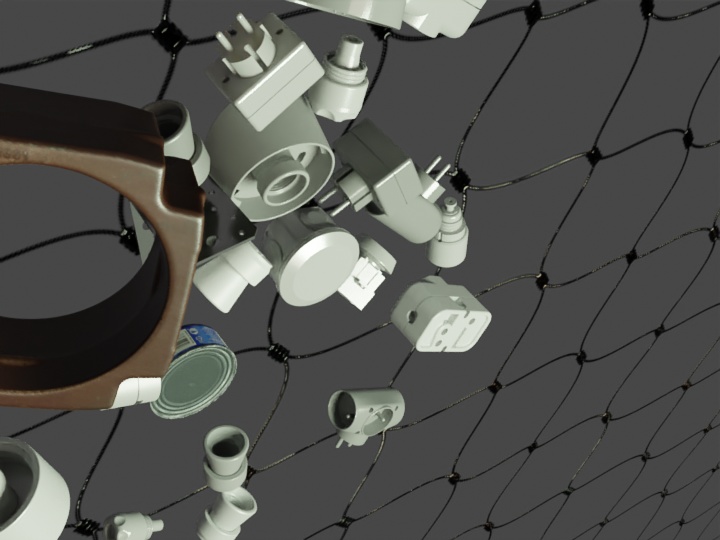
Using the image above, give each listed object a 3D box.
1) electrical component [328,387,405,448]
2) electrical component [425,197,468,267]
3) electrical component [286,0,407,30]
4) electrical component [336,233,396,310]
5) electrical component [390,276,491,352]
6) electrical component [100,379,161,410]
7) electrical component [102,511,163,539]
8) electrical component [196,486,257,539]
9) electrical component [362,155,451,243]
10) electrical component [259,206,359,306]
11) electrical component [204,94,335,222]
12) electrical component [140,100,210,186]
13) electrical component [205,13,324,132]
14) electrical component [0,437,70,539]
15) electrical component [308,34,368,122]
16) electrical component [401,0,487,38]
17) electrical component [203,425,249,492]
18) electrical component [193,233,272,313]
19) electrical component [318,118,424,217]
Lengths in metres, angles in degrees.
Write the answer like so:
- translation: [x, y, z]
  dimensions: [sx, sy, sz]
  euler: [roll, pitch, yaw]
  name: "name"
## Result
- translation: [-0.001, 0.164, 1.171]
  dimensions: [0.077, 0.044, 0.079]
  euler: [4, 125, -46]
  name: "electrical component"
- translation: [0.085, -0.038, 1.041]
  dimensions: [0.040, 0.040, 0.078]
  euler: [-26, 142, -23]
  name: "electrical component"
- translation: [-0.014, -0.194, 0.730]
  dimensions: [0.099, 0.099, 0.064]
  euler: [-4, 124, -42]
  name: "electrical component"
- translation: [0.000, 0.000, 0.988]
  dimensions: [0.048, 0.066, 0.055]
  euler: [42, 86, -21]
  name: "electrical component"
- translation: [0.081, 0.045, 1.110]
  dimensions: [0.095, 0.059, 0.053]
  euler: [5, 124, -47]
  name: "electrical component"
- translation: [-0.197, 0.086, 0.888]
  dimensions: [0.047, 0.055, 0.055]
  euler: [-11, 135, -32]
  name: "electrical component"
- translation: [-0.222, 0.255, 1.062]
  dimensions: [0.061, 0.035, 0.035]
  euler: [6, 123, -50]
  name: "electrical component"
- translation: [-0.142, 0.260, 1.136]
  dimensions: [0.045, 0.045, 0.055]
  euler: [15, 117, -51]
  name: "electrical component"
- translation: [0.050, -0.070, 0.969]
  dimensions: [0.079, 0.044, 0.077]
  euler: [-48, 145, 8]
  name: "electrical component"
- translation: [-0.045, -0.013, 0.932]
  dimensions: [0.080, 0.051, 0.080]
  euler: [-26, 142, -22]
  name: "electrical component"
- translation: [-0.071, -0.087, 0.837]
  dimensions: [0.099, 0.064, 0.099]
  euler: [-26, 155, -13]
  name: "electrical component"
- translation: [-0.135, -0.087, 0.769]
  dimensions: [0.045, 0.045, 0.055]
  euler: [-35, 145, -11]
  name: "electrical component"
- translation: [-0.075, -0.150, 0.758]
  dimensions: [0.066, 0.047, 0.076]
  euler: [-42, 145, 0]
  name: "electrical component"
- translation: [-0.294, 0.183, 0.855]
  dimensions: [0.108, 0.108, 0.060]
  euler: [-32, 138, -15]
  name: "electrical component"
- translation: [-0.014, -0.149, 0.823]
  dimensions: [0.043, 0.043, 0.062]
  euler: [-11, 133, -37]
  name: "electrical component"
- translation: [0.049, -0.214, 0.805]
  dimensions: [0.095, 0.053, 0.059]
  euler: [13, 118, -50]
  name: "electrical component"
- translation: [-0.134, 0.187, 1.066]
  dimensions: [0.045, 0.045, 0.055]
  euler: [-21, 141, -28]
  name: "electrical component"
- translation: [-0.107, 0.001, 0.893]
  dimensions: [0.055, 0.045, 0.045]
  euler: [-43, 145, 1]
  name: "electrical component"
- translation: [0.000, -0.074, 0.897]
  dimensions: [0.077, 0.065, 0.047]
  euler: [-38, 145, -6]
  name: "electrical component"
